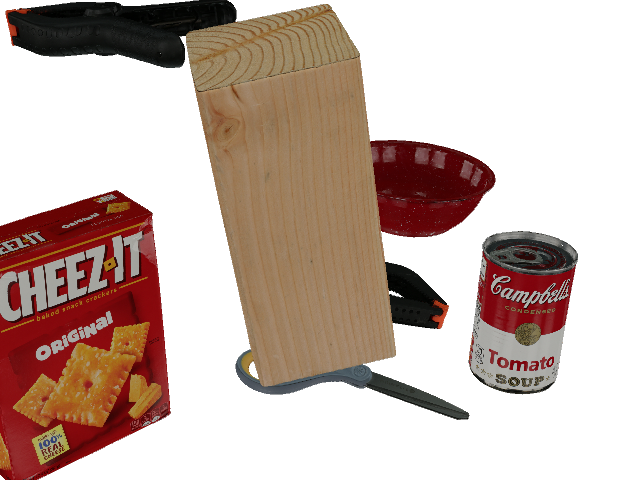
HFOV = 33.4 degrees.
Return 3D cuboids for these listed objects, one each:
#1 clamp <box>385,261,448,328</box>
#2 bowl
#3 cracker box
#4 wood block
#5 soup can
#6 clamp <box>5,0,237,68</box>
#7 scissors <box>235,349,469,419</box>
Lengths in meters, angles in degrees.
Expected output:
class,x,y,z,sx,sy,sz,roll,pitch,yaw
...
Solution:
class,x,y,z,sx,sy,sz,roll,pitch,yaw
clamp,0.042,0.048,1.216,0.210,0.036,0.164,29,36,21
bowl,0.088,-0.046,1.045,0.162,0.055,0.162,4,24,-2
cracker box,-0.218,0.084,0.921,0.163,0.214,0.072,-22,33,-36
wood block,-0.016,-0.024,0.651,0.090,0.206,0.090,-12,33,-5
soup can,0.147,0.053,0.785,0.068,0.102,0.068,3,24,-1
clamp,-0.150,-0.161,0.802,0.172,0.039,0.120,11,23,22
scissors,0.015,0.121,0.889,0.202,0.016,0.096,31,50,21
